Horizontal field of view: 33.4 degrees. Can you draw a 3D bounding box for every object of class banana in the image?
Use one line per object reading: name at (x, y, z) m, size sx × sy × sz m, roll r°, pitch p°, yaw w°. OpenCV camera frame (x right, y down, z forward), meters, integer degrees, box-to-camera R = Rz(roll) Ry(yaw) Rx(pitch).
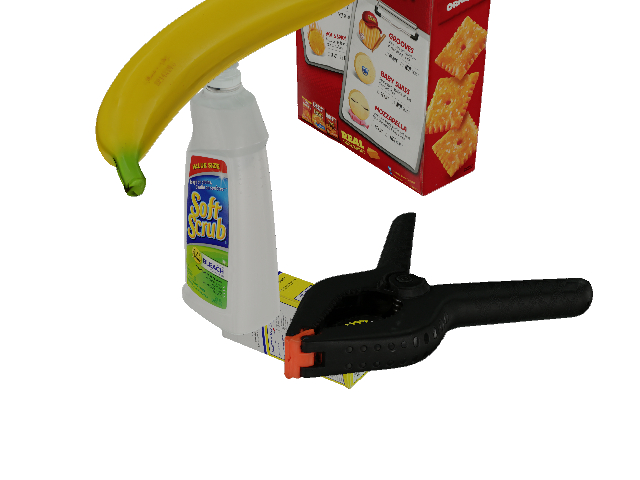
banana at (-0.054, -0.096, 0.564) m, size 0.070 × 0.197 × 0.037 m, roll 32°, pitch -28°, yaw 20°

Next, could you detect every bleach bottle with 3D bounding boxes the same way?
bleach bottle at (-0.086, -0.043, 0.957) m, size 0.068 × 0.251 × 0.103 m, roll -25°, pitch 38°, yaw -34°

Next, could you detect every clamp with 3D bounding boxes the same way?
clamp at (0.050, 0.036, 0.695) m, size 0.209 × 0.036 × 0.165 m, roll -18°, pitch 30°, yaw -34°

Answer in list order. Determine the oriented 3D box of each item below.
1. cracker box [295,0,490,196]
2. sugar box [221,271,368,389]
cracker box at (0.055, -0.167, 0.857) m, size 0.072 × 0.214 × 0.164 m, roll -26°, pitch 44°, yaw -30°
sugar box at (-0.030, 0.086, 1.151) m, size 0.176 × 0.093 × 0.048 m, roll 21°, pitch 39°, yaw 32°
